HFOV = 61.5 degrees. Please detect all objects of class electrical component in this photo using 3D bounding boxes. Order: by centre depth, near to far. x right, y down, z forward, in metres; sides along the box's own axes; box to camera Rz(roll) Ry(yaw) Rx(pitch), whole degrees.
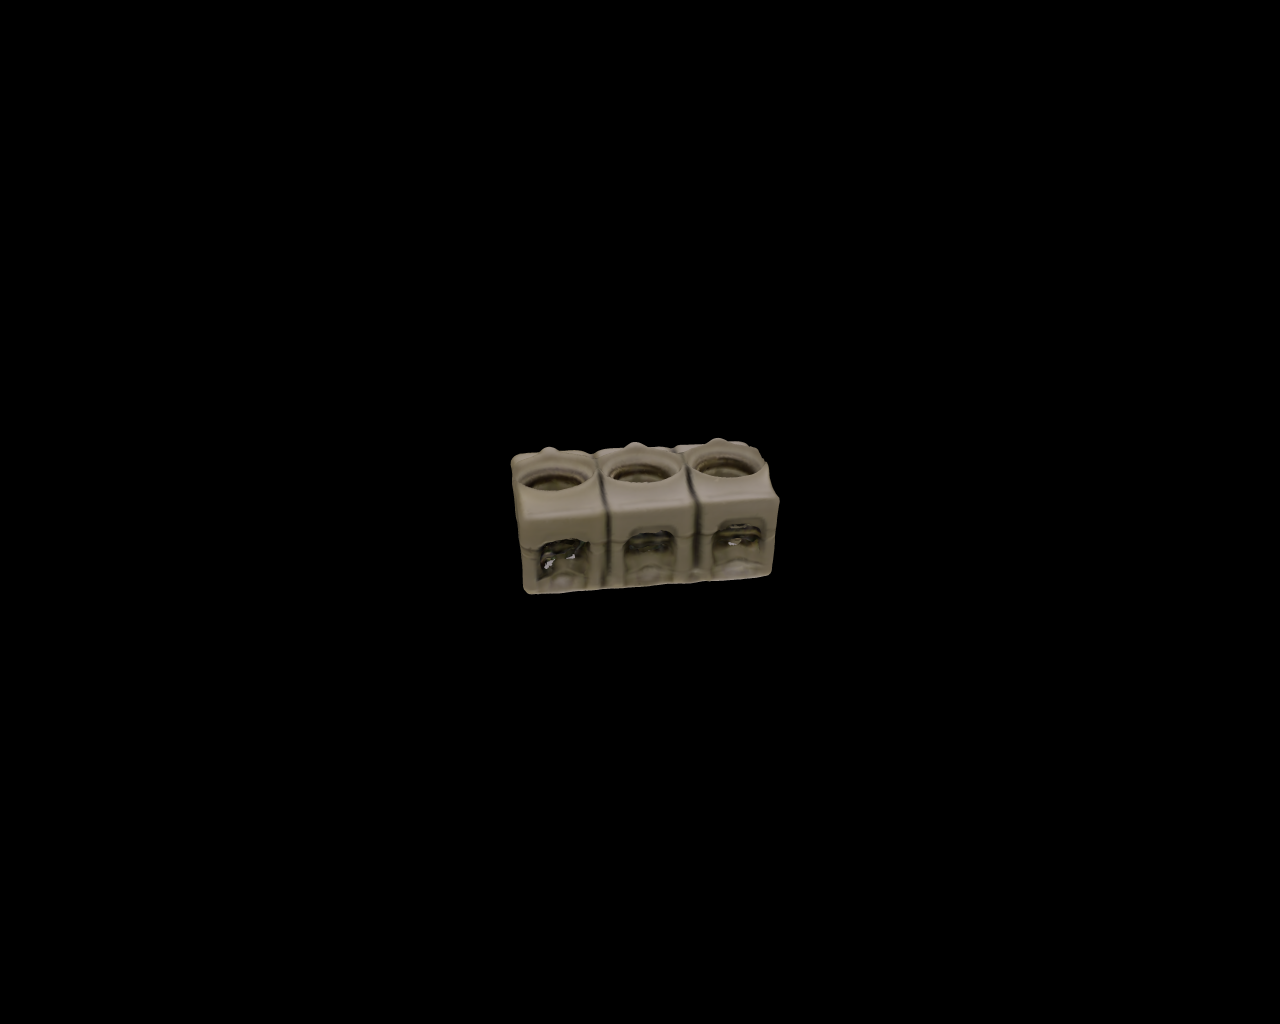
[{"bbox_3d":[0.001,-0.003,0.650,0.150,0.061,0.090,-4,28,-7],"label":"electrical component"}]
